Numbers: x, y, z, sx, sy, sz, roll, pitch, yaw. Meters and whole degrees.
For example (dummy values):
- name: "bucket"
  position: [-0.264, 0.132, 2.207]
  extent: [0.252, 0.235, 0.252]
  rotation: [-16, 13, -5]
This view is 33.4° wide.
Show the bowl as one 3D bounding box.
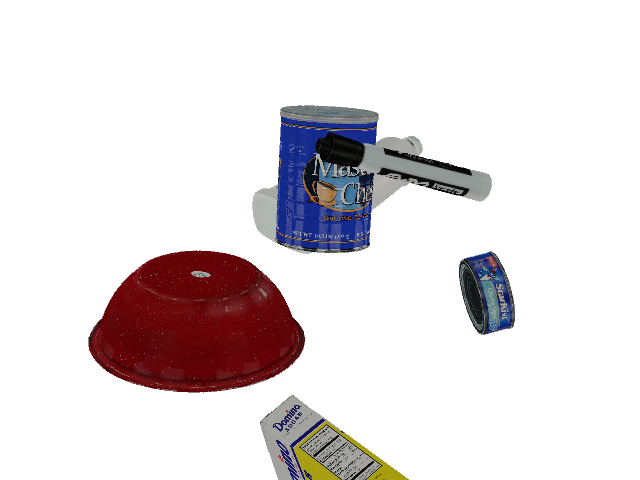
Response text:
- name: "bowl"
  position: [-0.091, 0.050, 0.792]
  extent: [0.162, 0.055, 0.162]
  rotation: [2, 22, -1]

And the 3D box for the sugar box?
- name: "sugar box"
  position: [0.028, 0.205, 0.855]
  extent: [0.048, 0.093, 0.176]
  rotation: [-38, 44, -28]

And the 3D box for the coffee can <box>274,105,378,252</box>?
- name: "coffee can"
  position: [0.006, -0.067, 1.123]
  extent: [0.103, 0.140, 0.103]
  rotation: [3, 13, -1]

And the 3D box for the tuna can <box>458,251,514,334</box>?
- name: "tuna can"
  position: [0.177, 0.057, 1.144]
  extent: [0.033, 0.086, 0.086]
  rotation: [-14, 1, -6]

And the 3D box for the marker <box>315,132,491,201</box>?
- name: "marker"
  position: [0.053, -0.046, 0.672]
  extent: [0.121, 0.020, 0.020]
  rotation: [13, -5, -23]

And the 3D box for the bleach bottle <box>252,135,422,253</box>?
- name: "bleach bottle"
  position: [0.036, -0.074, 1.348]
  extent: [0.103, 0.068, 0.250]
  rotation: [25, 43, 34]
